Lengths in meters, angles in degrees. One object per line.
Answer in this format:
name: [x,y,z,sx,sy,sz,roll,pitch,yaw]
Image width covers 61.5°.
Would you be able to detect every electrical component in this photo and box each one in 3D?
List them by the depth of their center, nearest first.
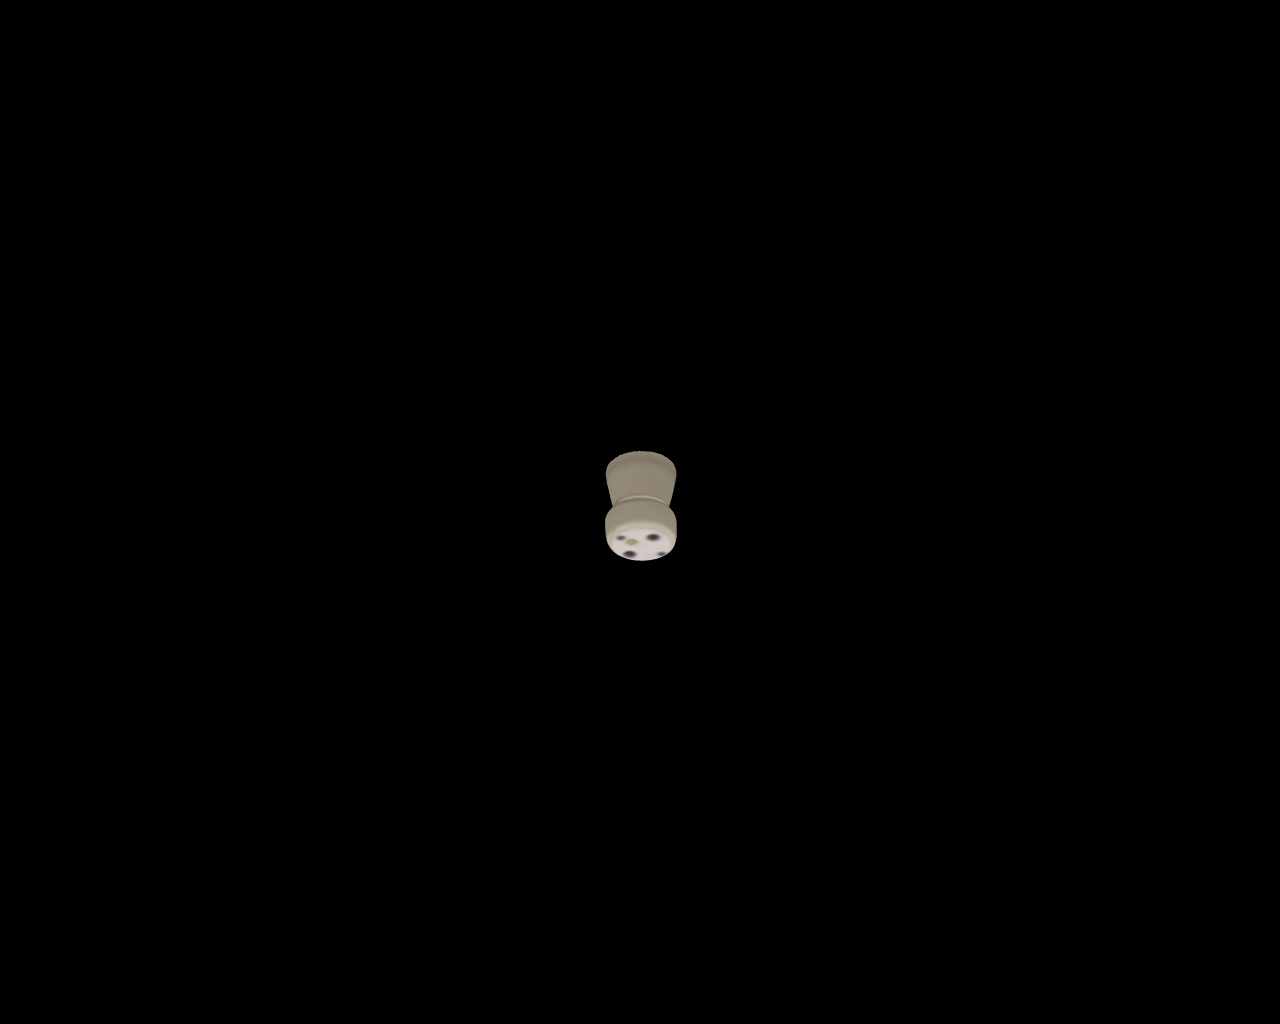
electrical component: [0.001,-0.003,0.650,0.045,0.055,0.044,0,-33,0]
